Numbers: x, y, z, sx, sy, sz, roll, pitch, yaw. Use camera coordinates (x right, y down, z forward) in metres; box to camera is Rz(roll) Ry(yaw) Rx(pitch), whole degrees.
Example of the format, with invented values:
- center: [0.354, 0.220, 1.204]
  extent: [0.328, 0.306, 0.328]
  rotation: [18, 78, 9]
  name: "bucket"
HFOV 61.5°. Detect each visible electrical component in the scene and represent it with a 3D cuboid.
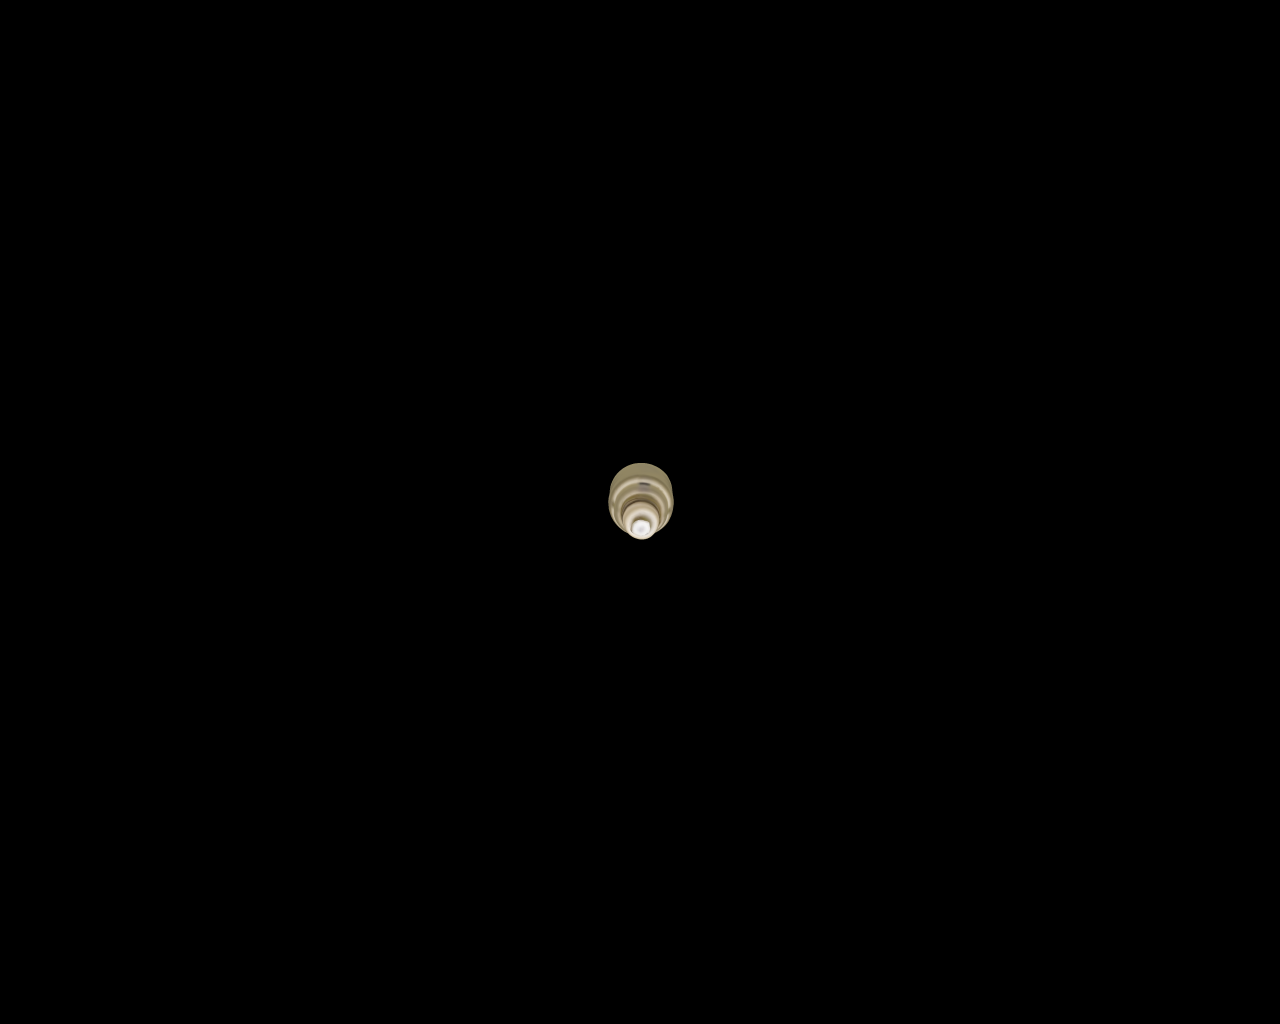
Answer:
- center: [0.001, -0.003, 0.650]
  extent: [0.040, 0.040, 0.078]
  rotation: [0, 20, 0]
  name: "electrical component"
